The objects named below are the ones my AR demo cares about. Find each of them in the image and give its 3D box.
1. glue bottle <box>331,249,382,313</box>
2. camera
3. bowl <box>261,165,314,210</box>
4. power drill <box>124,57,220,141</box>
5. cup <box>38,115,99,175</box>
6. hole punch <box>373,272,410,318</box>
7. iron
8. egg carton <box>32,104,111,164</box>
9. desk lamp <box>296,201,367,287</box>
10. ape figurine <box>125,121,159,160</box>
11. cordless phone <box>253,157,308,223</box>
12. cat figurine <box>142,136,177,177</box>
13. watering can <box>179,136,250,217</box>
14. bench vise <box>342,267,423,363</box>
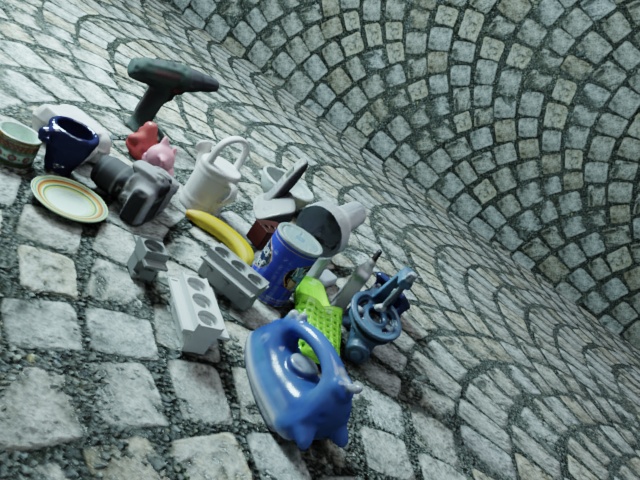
[{"bbox_3d":[0.085,0.089,1.277,0.037,0.173,0.078,35,19,0],"label":"glue bottle"},{"bbox_3d":[-0.361,-0.115,1.117,0.137,0.100,0.143,35,19,-2],"label":"camera"},{"bbox_3d":[-0.105,-0.134,1.624,0.168,0.074,0.167,31,20,-12],"label":"bowl"},{"bbox_3d":[-0.397,-0.362,1.464,0.230,0.208,0.075,17,27,-43],"label":"power drill"},{"bbox_3d":[-0.477,-0.168,1.055,0.091,0.095,0.118,41,20,14],"label":"cup"},{"bbox_3d":[0.175,0.137,1.437,0.108,0.091,0.101,46,22,27],"label":"hole punch"},{"bbox_3d":[-0.030,0.193,0.895,0.119,0.141,0.257,16,27,-43],"label":"iron"},{"bbox_3d":[-0.502,-0.217,1.165,0.150,0.069,0.107,37,20,5],"label":"egg carton"},{"bbox_3d":[0.012,0.005,1.289,0.117,0.213,0.204,41,20,16],"label":"desk lamp"},{"bbox_3d":[-0.405,-0.234,1.331,0.078,0.092,0.076,21,24,-35],"label":"ape figurine"},{"bbox_3d":[-0.089,-0.120,1.451,0.094,0.185,0.147,26,21,-24],"label":"cordless phone"},{"bbox_3d":[-0.345,-0.171,1.247,0.067,0.117,0.128,35,19,-2],"label":"cat figurine"},{"bbox_3d":[-0.232,-0.156,1.283,0.172,0.194,0.101,40,20,12],"label":"watering can"},{"bbox_3d":[0.118,0.122,1.184,0.122,0.219,0.207,27,21,-23],"label":"bench vise"}]
